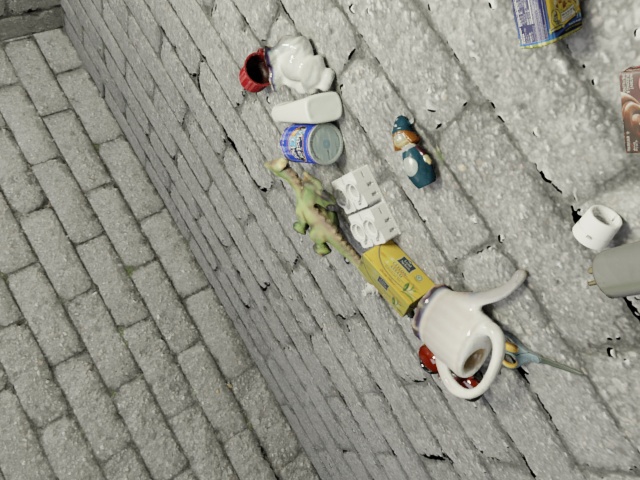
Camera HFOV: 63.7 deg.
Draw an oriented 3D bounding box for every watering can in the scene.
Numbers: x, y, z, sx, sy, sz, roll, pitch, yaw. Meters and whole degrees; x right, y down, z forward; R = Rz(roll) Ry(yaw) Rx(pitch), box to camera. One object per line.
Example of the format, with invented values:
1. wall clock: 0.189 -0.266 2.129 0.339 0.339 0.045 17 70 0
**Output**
1. watering can: 0.312 0.170 1.102 0.228 0.104 0.341 41 126 47

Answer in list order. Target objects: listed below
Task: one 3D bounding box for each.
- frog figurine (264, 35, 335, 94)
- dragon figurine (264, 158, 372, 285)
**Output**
1. frog figurine: -0.038 -0.412 1.217 0.159 0.125 0.134 7 119 14
2. dragon figurine: 0.004 -0.066 1.321 0.415 0.123 0.238 44 168 20
